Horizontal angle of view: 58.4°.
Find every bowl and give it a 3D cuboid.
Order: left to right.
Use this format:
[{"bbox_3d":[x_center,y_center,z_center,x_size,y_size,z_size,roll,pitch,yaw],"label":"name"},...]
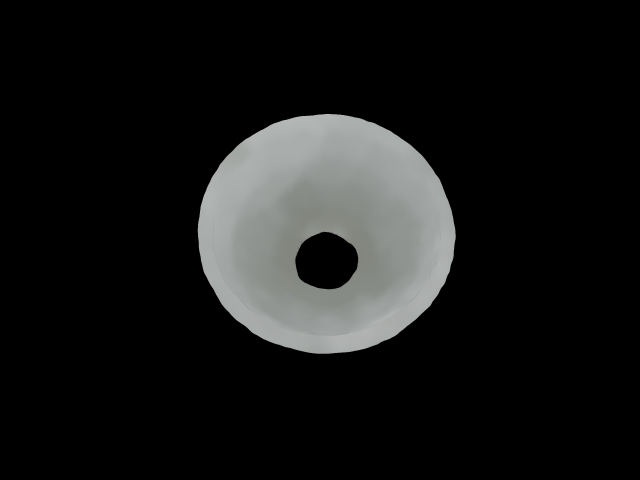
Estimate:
[{"bbox_3d":[0.004,0.001,0.400,0.167,0.075,0.167,0,69,0],"label":"bowl"}]
